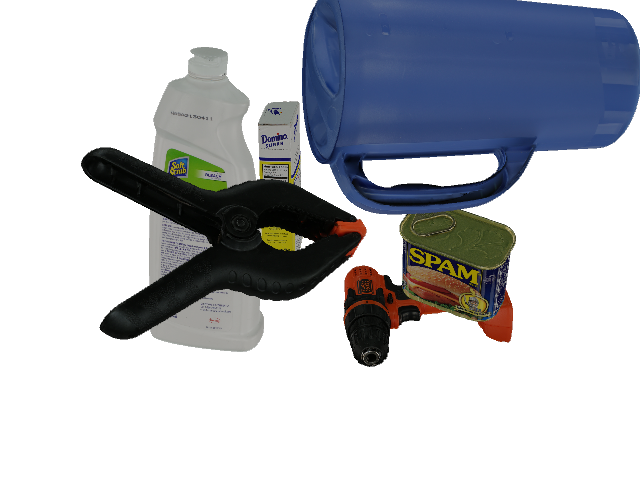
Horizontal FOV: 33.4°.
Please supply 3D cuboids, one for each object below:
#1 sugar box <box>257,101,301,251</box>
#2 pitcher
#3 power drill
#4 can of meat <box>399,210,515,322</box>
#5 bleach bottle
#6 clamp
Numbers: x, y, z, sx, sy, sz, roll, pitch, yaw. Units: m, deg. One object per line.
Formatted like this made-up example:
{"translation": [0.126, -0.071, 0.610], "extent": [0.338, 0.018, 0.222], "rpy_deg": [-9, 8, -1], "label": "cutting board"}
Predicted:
{"translation": [-0.047, -0.068, 1.265], "extent": [0.048, 0.176, 0.093], "rpy_deg": [-1, 23, 5], "label": "sugar box"}
{"translation": [0.112, -0.114, 0.807], "extent": [0.242, 0.149, 0.145], "rpy_deg": [-1, 30, -13], "label": "pitcher"}
{"translation": [0.119, 0.082, 1.213], "extent": [0.187, 0.057, 0.184], "rpy_deg": [-1, 27, -1], "label": "power drill"}
{"translation": [0.124, 0.021, 0.985], "extent": [0.102, 0.084, 0.057], "rpy_deg": [20, 52, 21], "label": "can of meat"}
{"translation": [-0.091, -0.034, 0.890], "extent": [0.102, 0.251, 0.068], "rpy_deg": [7, 24, 3], "label": "bleach bottle"}
{"translation": [-0.060, -0.009, 0.630], "extent": [0.171, 0.120, 0.039], "rpy_deg": [-8, -22, -28], "label": "clamp"}
